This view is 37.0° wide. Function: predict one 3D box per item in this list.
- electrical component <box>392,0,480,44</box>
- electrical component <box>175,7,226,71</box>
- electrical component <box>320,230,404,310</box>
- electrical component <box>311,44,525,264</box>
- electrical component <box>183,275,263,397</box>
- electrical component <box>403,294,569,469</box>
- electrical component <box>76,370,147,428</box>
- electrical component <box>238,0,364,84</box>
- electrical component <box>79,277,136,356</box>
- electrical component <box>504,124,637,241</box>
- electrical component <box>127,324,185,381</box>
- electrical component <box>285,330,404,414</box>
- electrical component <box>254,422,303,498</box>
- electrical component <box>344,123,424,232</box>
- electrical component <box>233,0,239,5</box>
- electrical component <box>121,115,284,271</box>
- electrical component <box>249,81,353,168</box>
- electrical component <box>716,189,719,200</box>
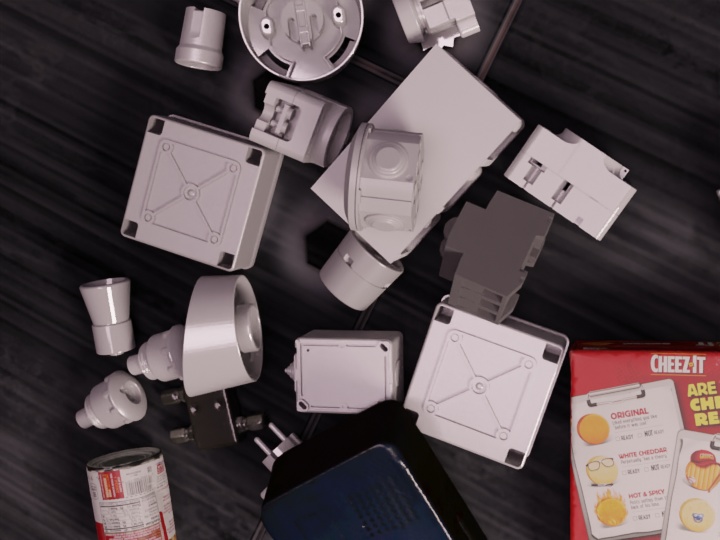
[{"bbox_3d":[0.057,-0.208,0.846,0.055,0.048,0.066,-21,91,7],"label":"electrical component"},{"bbox_3d":[-0.133,-0.194,0.905,0.040,0.040,0.046,9,92,12],"label":"electrical component"},{"bbox_3d":[0.000,0.000,0.885,0.055,0.055,0.047,42,107,6],"label":"electrical component"},{"bbox_3d":[0.048,-0.091,0.859,0.089,0.062,0.150,44,103,6],"label":"electrical component"},{"bbox_3d":[-0.117,0.053,0.897,0.064,0.099,0.099,-8,94,8],"label":"electrical component"},{"bbox_3d":[0.100,0.089,0.868,0.109,0.056,0.108,20,100,11],"label":"electrical component"},{"bbox_3d":[-0.225,0.121,0.956,0.062,0.048,0.048,-28,89,22],"label":"electrical component"},{"bbox_3d":[-0.046,-0.200,0.866,0.099,0.064,0.099,0,90,3],"label":"electrical component"},{"bbox_3d":[-0.220,0.042,0.949,0.044,0.044,0.065,-5,99,14],"label":"electrical component"},{"bbox_3d":[0.167,-0.072,0.838,0.089,0.050,0.055,36,103,8],"label":"electrical component"},{"bbox_3d":[-0.174,0.077,0.939,0.062,0.048,0.048,-16,92,22],"label":"electrical component"},{"bbox_3d":[-0.013,0.083,0.892,0.096,0.061,0.061,0,95,14],"label":"electrical component"},{"bbox_3d":[-0.057,0.165,0.918,0.076,0.047,0.065,46,103,5],"label":"electrical component"},{"bbox_3d":[0.018,-0.067,0.795,0.051,0.080,0.080,7,97,7],"label":"electrical component"},{"bbox_3d":[-0.107,-0.245,0.895,0.061,0.035,0.035,30,102,11],"label":"electrical component"},{"bbox_3d":[-0.133,-0.066,0.908,0.109,0.056,0.108,18,99,11],"label":"electrical component"},{"bbox_3d":[-0.042,-0.116,0.864,0.056,0.089,0.050,24,101,10],"label":"electrical component"},{"bbox_3d":[0.308,-0.030,0.803,0.061,0.062,0.096,-14,92,14],"label":"electrical component"}]
